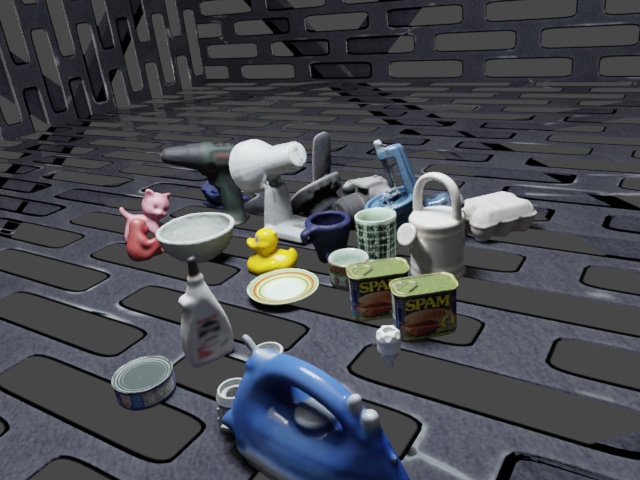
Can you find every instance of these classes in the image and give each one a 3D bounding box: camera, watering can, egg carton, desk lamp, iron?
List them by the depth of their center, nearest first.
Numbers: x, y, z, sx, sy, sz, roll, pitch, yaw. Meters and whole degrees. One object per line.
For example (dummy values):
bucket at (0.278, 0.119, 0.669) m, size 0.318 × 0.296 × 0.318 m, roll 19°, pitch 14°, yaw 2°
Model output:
iron at (0.002, 0.199, 0.642) m, size 0.257 × 0.141 × 0.119 m, roll 14°, pitch 31°, yaw 38°
watering can at (0.206, -0.024, 1.021) m, size 0.100 × 0.194 × 0.173 m, roll 5°, pitch 26°, yaw 23°
egg carton at (0.366, -0.051, 1.197) m, size 0.150 × 0.069 × 0.107 m, roll -14°, pitch 25°, yaw -17°
desk lamp at (-0.093, -0.119, 1.283) m, size 0.202 × 0.214 × 0.118 m, roll 12°, pitch 30°, yaw 35°
camera at (0.088, -0.091, 1.314) m, size 0.137 × 0.101 × 0.142 m, roll -20°, pitch 28°, yaw -28°

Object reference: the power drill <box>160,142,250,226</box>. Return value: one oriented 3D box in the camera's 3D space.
power drill at (-0.245, -0.135, 1.360) m, size 0.230 × 0.209 × 0.075 m, roll -15°, pitch 26°, yaw -19°

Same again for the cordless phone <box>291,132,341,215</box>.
cordless phone at (-0.017, -0.161, 1.392) m, size 0.093 × 0.185 × 0.148 m, roll 11°, pitch 30°, yaw 34°

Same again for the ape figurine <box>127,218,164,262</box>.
ape figurine at (-0.389, -0.004, 1.248) m, size 0.076 × 0.092 × 0.077 m, roll -26°, pitch 31°, yaw -37°

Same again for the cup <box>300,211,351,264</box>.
cup at (0.010, 0.004, 1.129) m, size 0.091 × 0.095 × 0.118 m, roll 17°, pitch 33°, yaw 41°

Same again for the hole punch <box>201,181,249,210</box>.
hole punch at (-0.255, -0.140, 1.517) m, size 0.108 × 0.091 × 0.101 m, roll 17°, pitch 33°, yaw 42°

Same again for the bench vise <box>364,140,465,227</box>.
bench vise at (0.182, -0.103, 1.173) m, size 0.207 × 0.220 × 0.121 m, roll -8°, pitch 24°, yaw -4°

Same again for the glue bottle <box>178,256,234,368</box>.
glue bottle at (-0.178, 0.104, 0.858) m, size 0.078 × 0.173 × 0.037 m, roll -23°, pitch 29°, yaw -33°

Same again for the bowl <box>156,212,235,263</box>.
bowl at (-0.259, 0.003, 1.221) m, size 0.167 × 0.075 × 0.167 m, roll -5°, pitch 24°, yaw 3°

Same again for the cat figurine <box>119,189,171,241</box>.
cat figurine at (-0.409, -0.066, 1.358) m, size 0.128 × 0.118 × 0.067 m, roll -14°, pitch 25°, yaw -17°

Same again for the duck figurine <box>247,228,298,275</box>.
duck figurine at (-0.098, 0.018, 1.135) m, size 0.104 × 0.086 × 0.077 m, roll -1°, pitch 25°, yaw 13°
